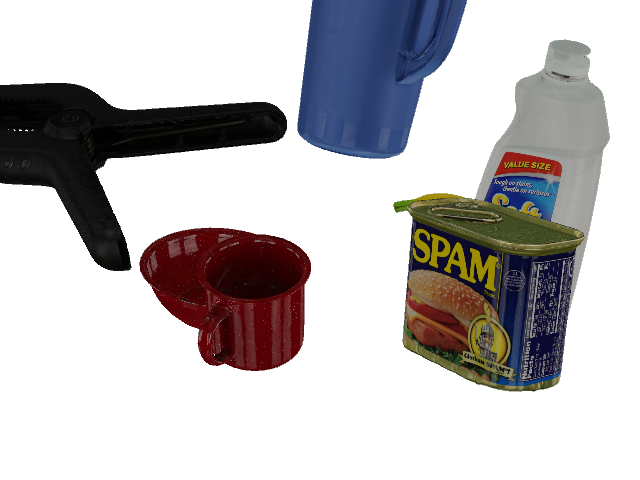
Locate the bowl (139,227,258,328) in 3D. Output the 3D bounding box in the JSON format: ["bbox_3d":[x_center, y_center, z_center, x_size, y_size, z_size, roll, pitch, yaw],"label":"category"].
[{"bbox_3d":[-0.106,0.047,1.101,0.162,0.055,0.162,5,28,-3],"label":"bowl"}]

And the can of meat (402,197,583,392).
[{"bbox_3d":[0.091,0.028,0.591,0.057,0.084,0.102,-7,18,-34],"label":"can of meat"}]

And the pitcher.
[{"bbox_3d":[0.056,-0.202,0.994,0.145,0.243,0.149,11,17,3],"label":"pitcher"}]

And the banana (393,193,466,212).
[{"bbox_3d":[0.156,-0.003,1.082,0.069,0.037,0.198,-34,39,-14],"label":"banana"}]

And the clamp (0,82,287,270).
[{"bbox_3d":[-0.136,-0.061,0.640,0.210,0.036,0.164,22,42,31],"label":"clamp"}]

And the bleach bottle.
[{"bbox_3d":[0.160,-0.033,0.818,0.067,0.251,0.103,-23,42,-37],"label":"bleach bottle"}]

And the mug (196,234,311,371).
[{"bbox_3d":[-0.060,0.060,0.881,0.093,0.081,0.117,19,39,24],"label":"mug"}]
